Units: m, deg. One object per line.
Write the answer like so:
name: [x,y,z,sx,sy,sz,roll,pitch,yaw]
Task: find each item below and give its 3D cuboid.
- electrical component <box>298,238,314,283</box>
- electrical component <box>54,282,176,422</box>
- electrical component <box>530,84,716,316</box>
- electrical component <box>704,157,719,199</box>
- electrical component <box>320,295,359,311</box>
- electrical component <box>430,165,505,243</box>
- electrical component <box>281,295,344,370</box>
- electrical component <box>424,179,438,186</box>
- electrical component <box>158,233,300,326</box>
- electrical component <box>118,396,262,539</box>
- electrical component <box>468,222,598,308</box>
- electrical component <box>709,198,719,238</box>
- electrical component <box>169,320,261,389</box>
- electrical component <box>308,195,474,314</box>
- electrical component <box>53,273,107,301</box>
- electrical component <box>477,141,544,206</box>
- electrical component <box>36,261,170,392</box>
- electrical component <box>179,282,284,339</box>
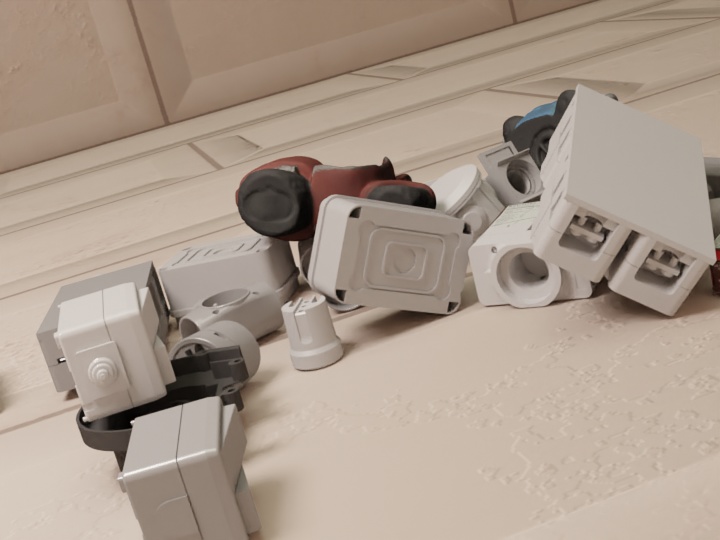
electrical component: [-0.016,-0.018,1.018,0.079,0.043,0.077,-14,16,4]
electrical component: [-0.156,0.051,0.692,0.061,0.061,0.096,-18,16,-10]
electrical component: [0.188,-0.053,0.778,0.105,0.060,0.186,24,34,-1]
electrical component: [0.277,-0.057,0.873,0.077,0.047,0.066,-22,17,-23]
electrical component: [0.000,0.000,0.941,0.079,0.043,0.077,-15,16,-3]
electrical component: [0.088,-0.054,0.985,0.080,0.051,0.080,-39,19,16]
electrical component: [-0.037,0.046,0.808,0.040,0.046,0.040,-13,16,4]
electrical component: [0.057,-0.051,1.058,0.083,0.047,0.076,-18,16,-11]
electrical component: [-0.120,0.007,1.002,0.113,0.057,0.078,-11,16,16]
electrical component: [-0.092,0.113,0.598,0.061,0.061,0.096,-16,16,-3]
electrical component: [0.134,-0.006,0.820,0.089,0.050,0.056,-6,18,29]
electrical component: [0.272,-0.037,0.824,0.046,0.040,0.040,-11,15,-5]
electrical component: [-0.105,0.068,0.787,0.055,0.055,0.047,-8,14,25]
electrical component: [0.022,-0.012,0.835,0.113,0.078,0.057,7,8,-27]
electrical component: [-0.268,0.031,1.083,0.055,0.048,0.066,-18,13,21]
electrical component: [0.141,-0.075,1.018,0.042,0.081,0.064,-23,-11,-31]
electrical component: [-0.219,0.050,0.939,0.089,0.061,0.150,-16,16,-3]
electrical component: [-0.117,0.042,0.902,0.077,0.044,0.079,-26,19,-34]
